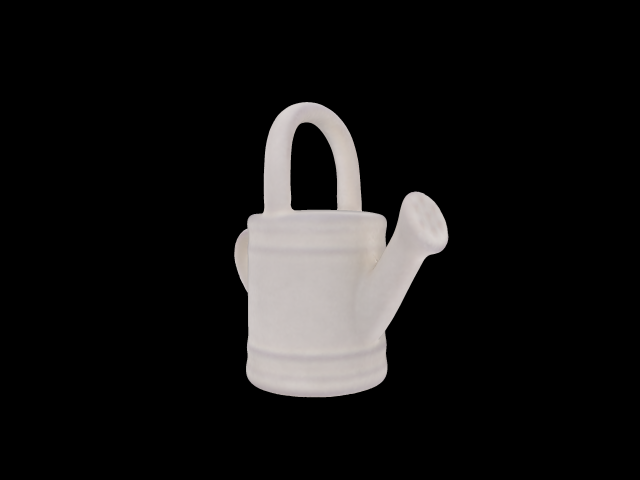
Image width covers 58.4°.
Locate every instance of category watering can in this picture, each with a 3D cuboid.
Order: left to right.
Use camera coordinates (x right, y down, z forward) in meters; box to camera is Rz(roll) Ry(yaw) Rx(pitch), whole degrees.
[{"bbox_3d":[0.005,0.001,0.402,0.172,0.194,0.101,1,2,19],"label":"watering can"}]
